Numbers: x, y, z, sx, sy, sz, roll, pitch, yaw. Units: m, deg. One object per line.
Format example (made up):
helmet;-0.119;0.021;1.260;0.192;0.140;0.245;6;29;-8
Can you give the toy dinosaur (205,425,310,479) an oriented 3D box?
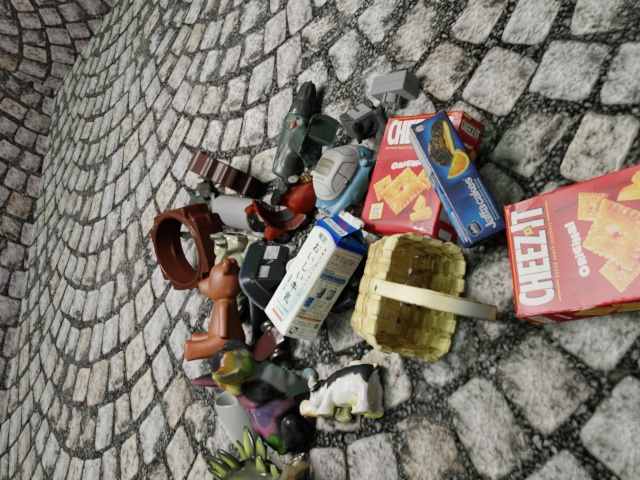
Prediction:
toy dinosaur;-0.116;0.442;0.938;0.199;0.105;0.471;53;139;21

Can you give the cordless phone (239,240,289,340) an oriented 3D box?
cordless phone;-0.117;0.109;1.137;0.147;0.089;0.184;-82;-3;-53

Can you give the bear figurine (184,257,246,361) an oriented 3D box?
bear figurine;-0.214;0.136;1.095;0.120;0.132;0.195;-146;49;-86

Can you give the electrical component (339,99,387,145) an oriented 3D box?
electrical component;0.081;-0.240;1.064;0.075;0.047;0.119;-29;33;2

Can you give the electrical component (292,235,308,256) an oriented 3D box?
electrical component;-0.002;-0.004;1.069;0.102;0.078;0.045;-31;73;39

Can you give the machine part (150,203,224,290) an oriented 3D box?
machine part;-0.325;0.019;1.331;0.202;0.087;0.200;-11;95;40

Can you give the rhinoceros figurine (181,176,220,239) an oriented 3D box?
rhinoceros figurine;-0.318;-0.082;1.439;0.112;0.073;0.190;-23;59;42

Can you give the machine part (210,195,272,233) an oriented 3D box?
machine part;-0.190;-0.064;1.290;0.243;0.079;0.079;11;83;48

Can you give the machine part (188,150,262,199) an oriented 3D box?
machine part;-0.227;-0.156;1.300;0.180;0.179;0.056;27;92;49

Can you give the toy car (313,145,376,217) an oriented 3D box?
toy car;0.038;-0.123;1.033;0.161;0.102;0.109;-56;41;-1

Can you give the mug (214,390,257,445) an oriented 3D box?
mug;-0.144;0.351;1.068;0.081;0.110;0.107;-144;40;-74

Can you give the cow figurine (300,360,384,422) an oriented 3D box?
cow figurine;0.032;0.258;0.923;0.167;0.068;0.098;-18;56;39

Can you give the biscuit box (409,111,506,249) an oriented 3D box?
biscuit box;0.204;-0.088;0.803;0.063;0.059;0.202;-26;78;4

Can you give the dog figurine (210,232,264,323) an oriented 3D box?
dog figurine;-0.197;0.084;1.235;0.172;0.121;0.190;-93;8;-79

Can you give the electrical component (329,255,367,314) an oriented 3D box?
electrical component;0.038;0.066;1.002;0.115;0.058;0.134;-35;51;37

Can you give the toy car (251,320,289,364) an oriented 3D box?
toy car;-0.125;0.245;1.111;0.202;0.053;0.089;-48;45;29

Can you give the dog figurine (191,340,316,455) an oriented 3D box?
dog figurine;-0.120;0.283;0.967;0.108;0.219;0.191;-20;60;46

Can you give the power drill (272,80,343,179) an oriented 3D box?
power drill;-0.031;-0.236;1.159;0.207;0.086;0.232;31;102;59

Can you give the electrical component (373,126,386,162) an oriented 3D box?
electrical component;0.129;-0.184;0.997;0.021;0.063;0.094;10;81;49

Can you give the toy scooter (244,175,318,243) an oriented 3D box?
toy scooter;-0.079;-0.073;1.127;0.184;0.135;0.075;-48;44;22
